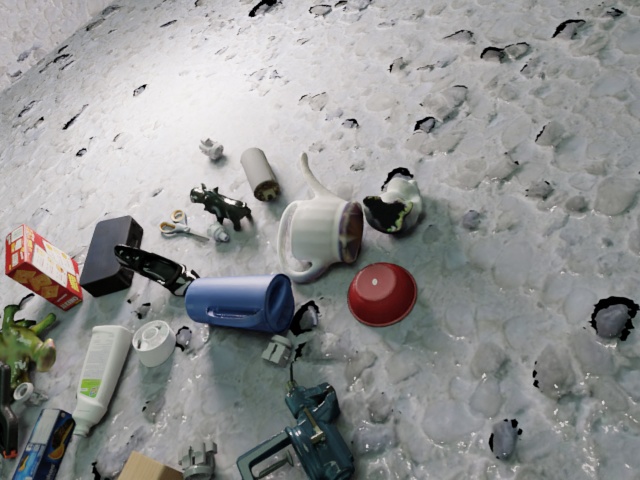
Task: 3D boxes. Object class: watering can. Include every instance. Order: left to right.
[{"bbox_3d":[0.004,-0.064,1.268,0.224,0.103,0.352,1,72,26],"label":"watering can"}]

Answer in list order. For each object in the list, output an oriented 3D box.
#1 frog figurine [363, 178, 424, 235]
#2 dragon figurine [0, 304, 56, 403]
[{"bbox_3d":[0.183,-0.084,1.251,0.137,0.121,0.162,-12,14,26],"label":"frog figurine"},{"bbox_3d":[-0.837,0.314,1.360,0.408,0.120,0.248,-21,56,19],"label":"dragon figurine"}]
